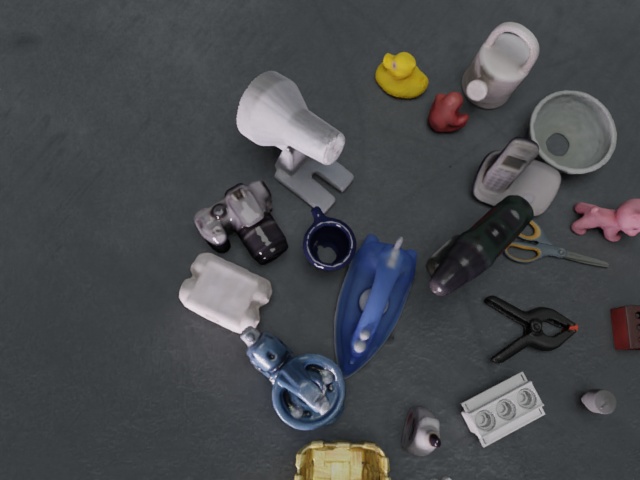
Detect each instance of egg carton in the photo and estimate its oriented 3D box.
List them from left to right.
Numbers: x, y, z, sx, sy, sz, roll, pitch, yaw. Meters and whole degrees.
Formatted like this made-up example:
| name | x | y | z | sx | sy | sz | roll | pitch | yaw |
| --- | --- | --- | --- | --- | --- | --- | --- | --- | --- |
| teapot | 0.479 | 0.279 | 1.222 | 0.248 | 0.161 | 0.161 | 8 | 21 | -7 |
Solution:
| name | x | y | z | sx | sy | sz | roll | pitch | yaw |
| --- | --- | --- | --- | --- | --- | --- | --- | --- | --- |
| egg carton | -0.165 | 0.093 | 0.998 | 0.150 | 0.069 | 0.107 | 24 | 78 | 2 |

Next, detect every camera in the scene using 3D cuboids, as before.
| name | x | y | z | sx | sy | sz | roll | pitch | yaw |
| --- | --- | --- | --- | --- | --- | --- | --- | --- | --- |
| camera | -0.130 | -0.020 | 1.008 | 0.143 | 0.101 | 0.137 | -33 | 81 | -9 |

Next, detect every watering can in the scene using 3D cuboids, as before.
| name | x | y | z | sx | sy | sz | roll | pitch | yaw |
| --- | --- | --- | --- | --- | --- | --- | --- | --- | --- |
| watering can | 0.334 | -0.321 | 1.052 | 0.101 | 0.194 | 0.173 | 20 | 77 | 1 |

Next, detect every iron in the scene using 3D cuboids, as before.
| name | x | y | z | sx | sy | sz | roll | pitch | yaw |
| --- | --- | --- | --- | --- | --- | --- | --- | --- | --- |
| iron | 0.089 | 0.114 | 0.971 | 0.118 | 0.141 | 0.258 | 20 | 77 | 1 |

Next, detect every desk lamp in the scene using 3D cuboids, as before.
| name | x | y | z | sx | sy | sz | roll | pitch | yaw |
| --- | --- | --- | --- | --- | --- | --- | --- | --- | --- |
| desk lamp | -0.034 | -0.169 | 0.988 | 0.203 | 0.213 | 0.118 | 38 | 79 | 5 |

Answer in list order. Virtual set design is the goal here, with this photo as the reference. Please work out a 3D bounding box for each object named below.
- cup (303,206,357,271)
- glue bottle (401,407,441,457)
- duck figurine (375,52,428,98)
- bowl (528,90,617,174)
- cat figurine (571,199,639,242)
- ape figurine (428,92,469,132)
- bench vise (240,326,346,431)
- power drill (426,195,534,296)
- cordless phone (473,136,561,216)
| name | x | y | z | sx | sy | sz | roll | pitch | yaw |
| --- | --- | --- | --- | --- | --- | --- | --- | --- | --- |
| cup | 0.009 | 0.004 | 1.014 | 0.092 | 0.095 | 0.118 | -21 | 80 | -7 |
| glue bottle | 0.168 | 0.312 | 0.917 | 0.037 | 0.173 | 0.078 | 13 | 77 | 0 |
| duck figurine | 0.162 | -0.324 | 1.098 | 0.104 | 0.086 | 0.077 | 24 | 78 | 2 |
| bowl | 0.468 | -0.195 | 1.094 | 0.167 | 0.074 | 0.167 | 1 | 78 | -3 |
| cat figurine | 0.546 | -0.044 | 1.044 | 0.128 | 0.117 | 0.067 | 10 | 77 | -1 |
| ape figurine | 0.245 | -0.248 | 1.084 | 0.076 | 0.092 | 0.078 | -26 | 80 | -8 |
| bench vise | -0.049 | 0.224 | 0.899 | 0.207 | 0.219 | 0.121 | 24 | 78 | 2 |
| power drill | 0.251 | 0.024 | 0.966 | 0.230 | 0.208 | 0.075 | -42 | 83 | -11 |
| cordless phone | 0.365 | -0.117 | 1.015 | 0.147 | 0.185 | 0.094 | 15 | 77 | 0 |
